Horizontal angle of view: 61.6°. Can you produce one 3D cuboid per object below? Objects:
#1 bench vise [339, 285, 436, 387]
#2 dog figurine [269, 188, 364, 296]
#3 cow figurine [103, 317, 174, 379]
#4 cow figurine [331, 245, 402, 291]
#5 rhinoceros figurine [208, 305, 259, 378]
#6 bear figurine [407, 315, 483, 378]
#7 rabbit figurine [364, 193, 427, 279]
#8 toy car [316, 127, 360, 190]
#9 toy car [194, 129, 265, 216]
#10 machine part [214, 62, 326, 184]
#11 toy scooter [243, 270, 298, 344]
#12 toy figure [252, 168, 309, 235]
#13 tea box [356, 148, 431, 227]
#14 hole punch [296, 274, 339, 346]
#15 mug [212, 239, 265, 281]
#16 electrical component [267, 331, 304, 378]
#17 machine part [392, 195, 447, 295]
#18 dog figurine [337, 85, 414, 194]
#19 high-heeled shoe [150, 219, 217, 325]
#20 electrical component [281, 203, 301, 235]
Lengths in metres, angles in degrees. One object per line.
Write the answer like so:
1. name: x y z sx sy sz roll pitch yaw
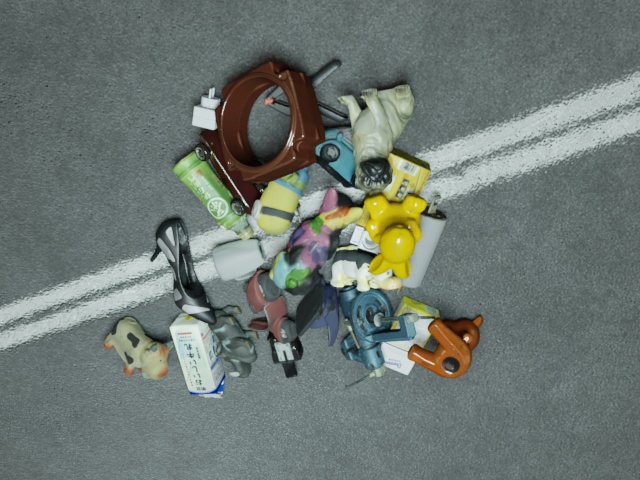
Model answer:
1. bench vise: 0.131 0.203 1.193 0.241 0.129 0.223 -17 81 51
2. dog figurine: -0.002 -0.003 1.135 0.108 0.191 0.219 35 127 -1
3. cow figurine: -0.434 0.264 1.308 0.195 0.085 0.127 40 111 27
4. cow figurine: 0.103 0.061 1.175 0.168 0.068 0.098 2 93 35
5. rhinoceros figurine: -0.213 0.252 1.314 0.112 0.073 0.190 -20 108 13
6. bear figurine: 0.287 0.216 1.184 0.132 0.196 0.120 35 117 6
7. rabbit figurine: 0.139 -0.004 1.041 0.122 0.173 0.162 9 109 -2
8. toy car: 0.053 -0.177 1.096 0.161 0.109 0.103 37 86 -16
9. toy car: -0.191 -0.143 1.144 0.053 0.089 0.202 -17 112 49
10. machine part: -0.101 -0.223 1.041 0.201 0.087 0.201 -17 85 32
11. toy scooter: -0.132 0.162 1.266 0.135 0.075 0.183 -18 96 43
12. toy figure: -0.075 -0.098 1.122 0.089 0.082 0.180 29 85 27
13. tea box: 0.153 -0.097 1.130 0.098 0.068 0.169 25 114 -3
14. hole punch: 0.011 0.164 1.223 0.092 0.142 0.115 27 118 -14
15. mug: -0.177 0.049 1.228 0.107 0.081 0.109 -19 129 7
16. electrical component: -0.079 0.275 1.319 0.075 0.048 0.119 -14 110 13
17. machine part: 0.210 0.015 1.163 0.079 0.079 0.243 18 114 0
18. dog figurine: 0.127 -0.194 1.044 0.172 0.121 0.190 -15 101 -23
19. high-heeled shoe: -0.294 0.071 1.239 0.249 0.086 0.145 46 117 -1
20. electrical component: -0.086 -0.058 1.188 0.102 0.045 0.078 -32 106 17
